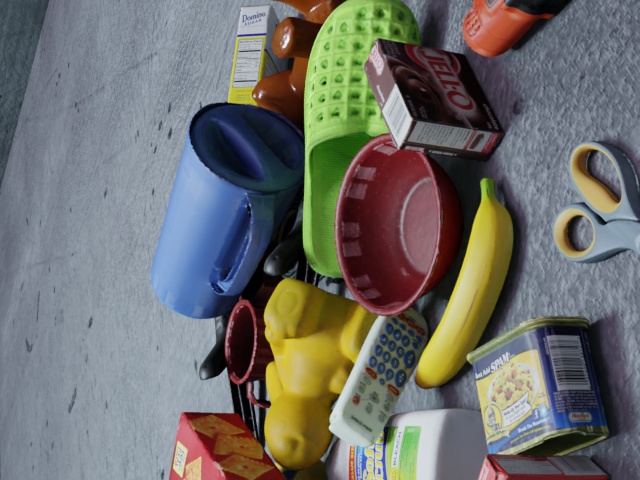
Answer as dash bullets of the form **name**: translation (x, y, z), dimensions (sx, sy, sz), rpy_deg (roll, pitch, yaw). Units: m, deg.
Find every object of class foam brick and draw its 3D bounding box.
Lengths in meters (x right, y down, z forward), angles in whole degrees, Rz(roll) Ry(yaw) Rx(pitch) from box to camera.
- **foam brick**: translation (-0.059, 0.049, 1.250), dimensions (0.078, 0.051, 0.053), rpy_deg (132, 137, -52)

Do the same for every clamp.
- **clamp**: translation (-0.007, 0.001, 1.114), dimensions (0.120, 0.039, 0.171), rpy_deg (82, -150, -52)
- **clamp**: translation (-0.107, 0.129, 1.283), dimensions (0.164, 0.036, 0.210), rpy_deg (68, -166, -51)

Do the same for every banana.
- **banana**: translation (0.122, 0.051, 0.882), dimensions (0.069, 0.037, 0.198), rpy_deg (-85, 12, -70)

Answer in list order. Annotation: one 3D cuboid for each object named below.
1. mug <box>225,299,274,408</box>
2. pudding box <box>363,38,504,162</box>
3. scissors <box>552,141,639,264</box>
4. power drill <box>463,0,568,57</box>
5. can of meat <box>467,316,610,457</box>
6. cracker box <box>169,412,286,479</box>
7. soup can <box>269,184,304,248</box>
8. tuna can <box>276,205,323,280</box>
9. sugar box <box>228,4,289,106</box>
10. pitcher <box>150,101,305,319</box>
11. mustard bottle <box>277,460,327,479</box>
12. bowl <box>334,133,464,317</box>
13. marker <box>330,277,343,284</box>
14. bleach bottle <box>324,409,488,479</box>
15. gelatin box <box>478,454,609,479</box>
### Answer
- **mug**: translation (-0.052, 0.127, 1.179), dimensions (0.093, 0.081, 0.117), rpy_deg (162, 112, -63)
- **pudding box**: translation (0.095, -0.121, 0.911), dimensions (0.039, 0.089, 0.113), rpy_deg (118, 147, -42)
- **scissors**: translation (0.210, 0.013, 0.718), dimensions (0.202, 0.016, 0.096), rpy_deg (-109, 34, -44)
- **power drill**: translation (0.160, -0.265, 0.842), dimensions (0.185, 0.057, 0.187), rpy_deg (134, 136, -53)
- **can of meat**: translation (0.156, 0.110, 0.765), dimensions (0.102, 0.057, 0.084), rpy_deg (136, 133, -55)
- **cracker box**: translation (-0.087, 0.277, 0.991), dimensions (0.214, 0.072, 0.164), rpy_deg (-143, 61, -64)
- **soup can**: translation (-0.061, -0.037, 1.255), dimensions (0.102, 0.068, 0.068), rpy_deg (120, 146, -43)
- **tuna can**: translation (-0.018, 0.004, 1.193), dimensions (0.086, 0.033, 0.086), rpy_deg (-174, 90, -66)
- **sugar box**: translation (-0.073, -0.180, 1.265), dimensions (0.093, 0.048, 0.176), rpy_deg (60, -150, -63)
- **pitcher**: translation (-0.106, -0.016, 1.158), dimensions (0.149, 0.145, 0.243), rpy_deg (-46, -13, -45)
- **mustard bottle**: translation (-0.010, 0.275, 1.081), dimensions (0.192, 0.058, 0.096), rpy_deg (-144, 61, -63)
- **bowl**: translation (0.078, -0.013, 0.948), dimensions (0.162, 0.055, 0.162), rpy_deg (-4, 86, 58)
- **marker**: translation (0.027, -0.013, 1.117), dimensions (0.020, 0.020, 0.121), rpy_deg (-155, 73, -64)
- **bleach bottle**: translation (0.065, 0.204, 0.931), dimensions (0.251, 0.068, 0.102), rpy_deg (151, 128, -63)
- **gelatin box**: translation (0.144, 0.185, 0.730), dimensions (0.030, 0.089, 0.073), rpy_deg (-133, 54, -59)
